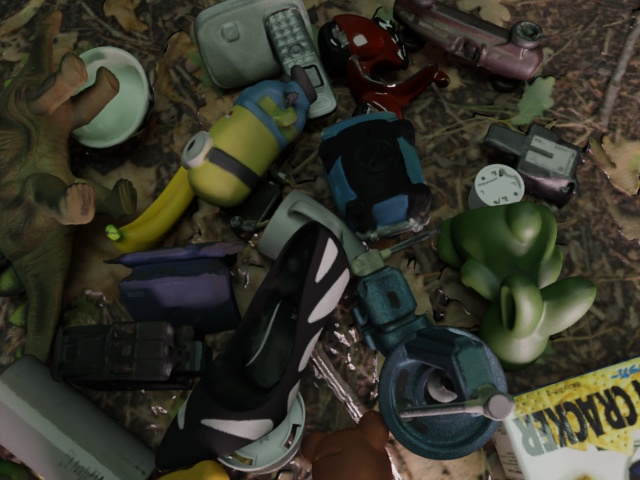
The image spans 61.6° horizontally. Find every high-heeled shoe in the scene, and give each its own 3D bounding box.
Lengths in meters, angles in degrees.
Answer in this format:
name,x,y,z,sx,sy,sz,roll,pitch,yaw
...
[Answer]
name,x,y,z,sx,sy,sz,roll,pitch,yaw
high-heeled shoe,-0.061,0.093,0.494,0.086,0.145,0.249,27,53,35

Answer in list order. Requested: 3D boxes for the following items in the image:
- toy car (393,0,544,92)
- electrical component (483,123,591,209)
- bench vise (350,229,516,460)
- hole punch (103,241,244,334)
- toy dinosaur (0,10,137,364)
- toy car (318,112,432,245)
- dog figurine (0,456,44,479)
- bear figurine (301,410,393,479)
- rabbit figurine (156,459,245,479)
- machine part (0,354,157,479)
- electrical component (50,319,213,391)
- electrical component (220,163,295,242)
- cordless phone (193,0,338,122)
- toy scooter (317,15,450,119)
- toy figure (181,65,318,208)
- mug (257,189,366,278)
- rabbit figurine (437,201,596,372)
name,x,y,z,sx,sy,sz,roll,pitch,yaw
toy car,0.181,-0.255,0.681,0.202,0.089,0.053,27,70,9
electrical component,0.252,-0.095,0.643,0.119,0.047,0.075,19,71,9
bench vise,0.101,0.103,0.485,0.129,0.240,0.223,-13,86,-7
hole punch,-0.143,0.053,0.568,0.142,0.115,0.092,-4,78,0
toy dinosaur,-0.312,-0.042,0.593,0.199,0.105,0.471,-10,77,19
toy car,0.066,-0.059,0.604,0.109,0.102,0.162,-18,61,0
dog figurine,-0.355,0.223,0.521,0.219,0.192,0.108,37,68,-22
bear figurine,0.047,0.272,0.494,0.120,0.131,0.196,-32,35,24
rabbit figurine,-0.099,0.288,0.476,0.162,0.122,0.173,-44,114,-40
machine part,-0.241,0.190,0.515,0.243,0.079,0.079,40,75,-1
electrical component,-0.179,0.119,0.541,0.134,0.114,0.058,-2,72,3
electrical component,-0.076,-0.051,0.637,0.078,0.045,0.102,34,74,11
cordless phone,-0.066,-0.216,0.680,0.147,0.088,0.184,-21,75,-6
toy scooter,0.084,-0.216,0.679,0.135,0.075,0.184,-21,74,-6
toy figure,-0.074,-0.114,0.600,0.089,0.082,0.180,43,74,11
mug,-0.001,-0.002,0.590,0.107,0.109,0.081,32,60,0
rabbit figurine,0.206,0.051,0.551,0.121,0.159,0.170,-2,85,-10
